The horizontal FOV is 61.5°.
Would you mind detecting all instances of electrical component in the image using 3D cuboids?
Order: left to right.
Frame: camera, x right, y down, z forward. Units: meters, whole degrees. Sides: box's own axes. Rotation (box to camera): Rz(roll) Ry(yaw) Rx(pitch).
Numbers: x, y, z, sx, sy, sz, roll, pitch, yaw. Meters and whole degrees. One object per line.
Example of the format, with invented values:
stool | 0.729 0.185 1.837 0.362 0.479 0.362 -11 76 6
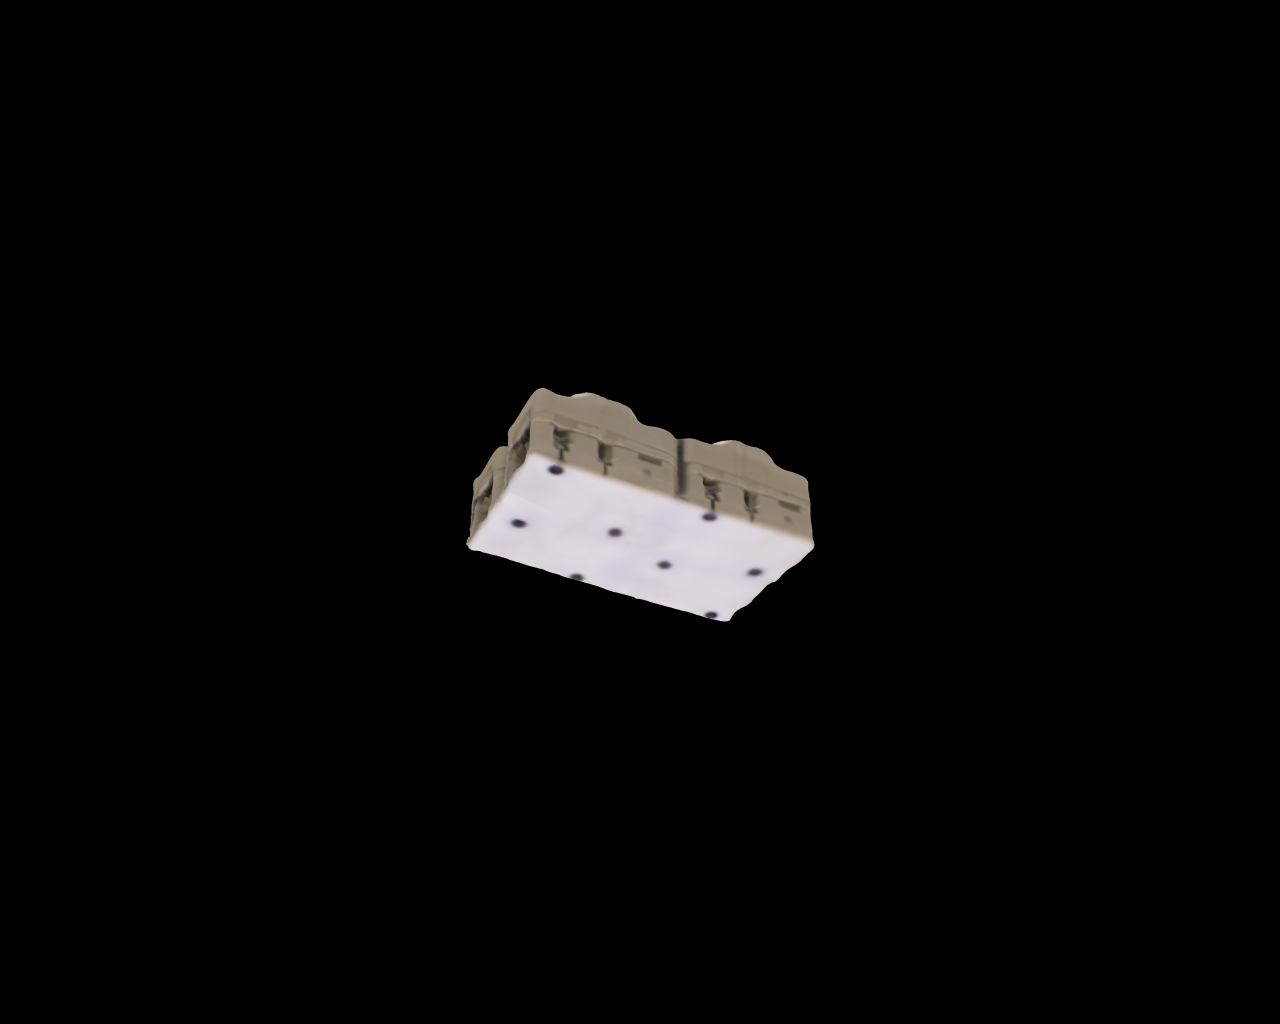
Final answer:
electrical component | 0.001 -0.003 0.650 0.186 0.060 0.105 17 -40 -22
